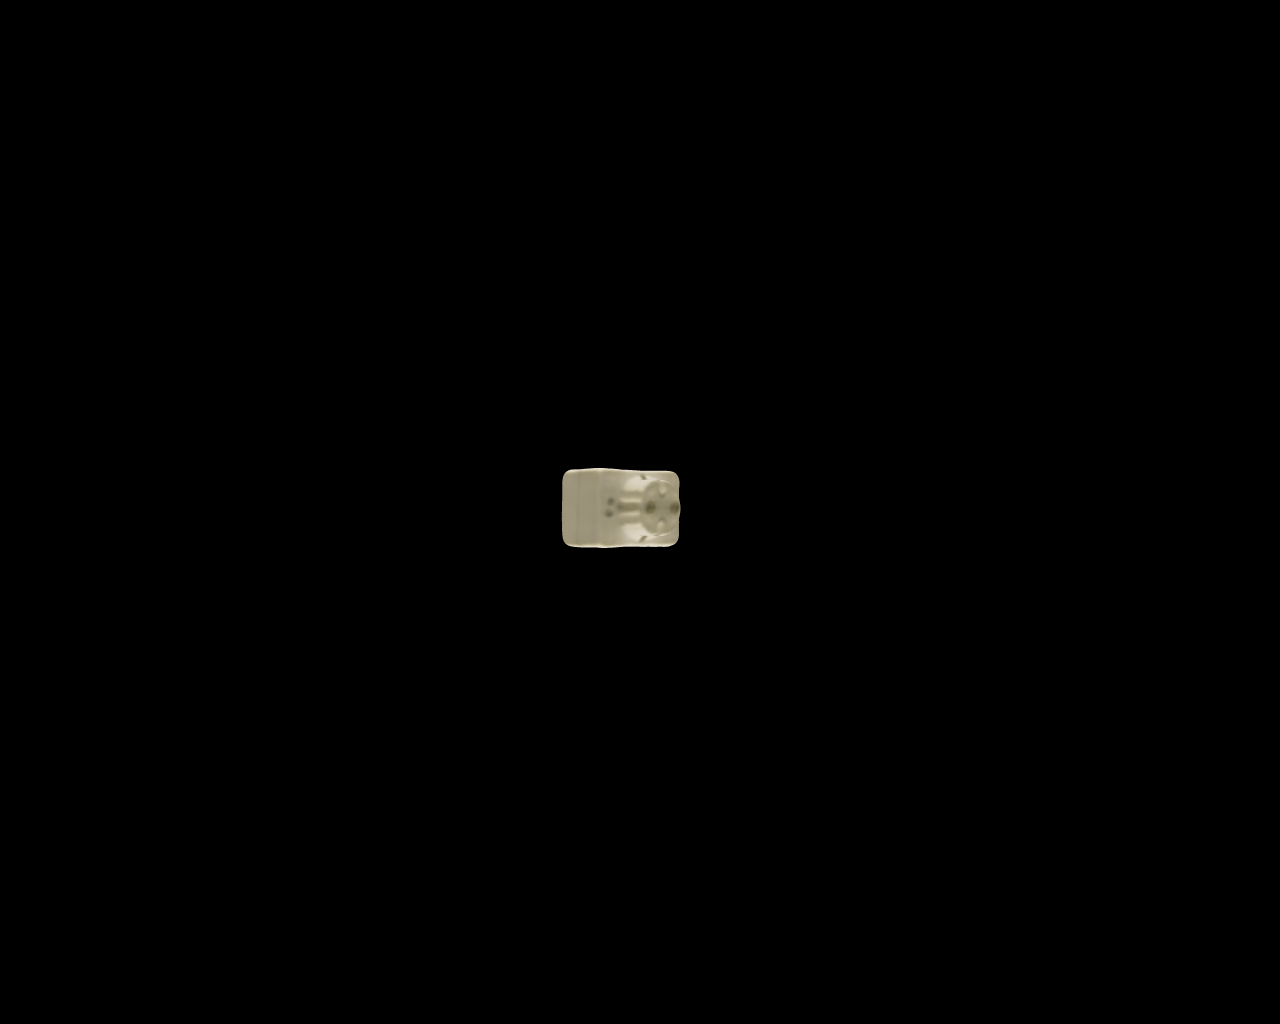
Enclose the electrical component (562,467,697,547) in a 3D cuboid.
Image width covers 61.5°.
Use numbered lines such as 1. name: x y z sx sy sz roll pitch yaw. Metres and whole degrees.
1. electrical component: 0.001 -0.003 0.650 0.066 0.047 0.076 2 -3 -40
